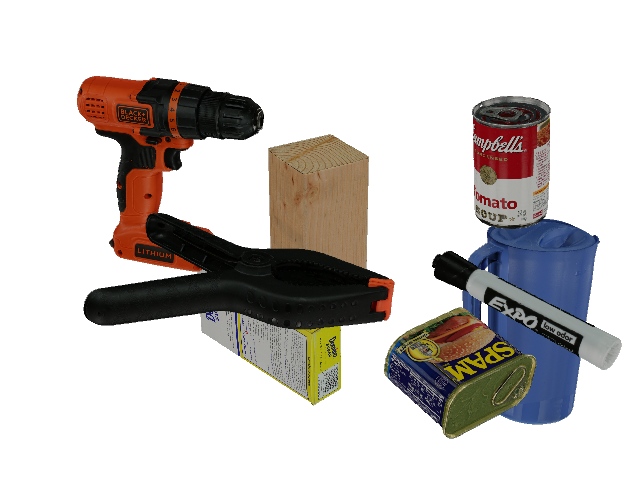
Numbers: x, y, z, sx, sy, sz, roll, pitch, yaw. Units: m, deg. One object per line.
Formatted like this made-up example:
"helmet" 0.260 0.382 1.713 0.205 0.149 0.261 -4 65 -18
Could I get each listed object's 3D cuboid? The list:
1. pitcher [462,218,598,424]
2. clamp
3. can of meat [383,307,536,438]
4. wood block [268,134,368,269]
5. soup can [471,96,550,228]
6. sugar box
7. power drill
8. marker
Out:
"pitcher" 0.259 0.102 1.327 0.149 0.243 0.144 6 19 18
"clamp" -0.053 0.025 0.779 0.210 0.036 0.164 5 24 -2
"can of meat" 0.118 0.109 0.912 0.101 0.057 0.084 -20 41 -31
"wood block" -0.003 -0.009 1.277 0.090 0.206 0.090 -15 31 -26
"soup can" 0.171 -0.070 0.958 0.068 0.102 0.068 -4 29 2
"sugar box" -0.054 0.087 1.094 0.048 0.093 0.176 -25 40 -35
"power drill" -0.140 -0.065 1.032 0.185 0.188 0.057 10 30 17
"marker" 0.112 0.036 0.601 0.121 0.020 0.020 30 18 35
